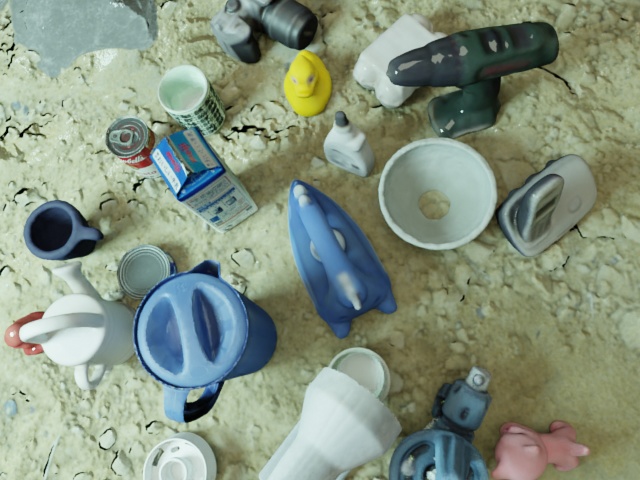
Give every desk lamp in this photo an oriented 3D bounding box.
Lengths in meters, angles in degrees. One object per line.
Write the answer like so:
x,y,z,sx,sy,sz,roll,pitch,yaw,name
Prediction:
0.003,0.265,0.714,0.117,0.214,0.203,36,84,13,desk lamp

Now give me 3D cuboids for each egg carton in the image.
0.130,-0.281,0.895,0.150,0.069,0.107,-44,76,-4,egg carton

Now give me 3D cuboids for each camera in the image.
-0.084,-0.357,0.922,0.136,0.101,0.143,34,84,13,camera

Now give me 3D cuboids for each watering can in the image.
-0.339,0.118,0.799,0.101,0.194,0.172,-34,75,-1,watering can

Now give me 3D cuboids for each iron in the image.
0.007,0.003,0.809,0.118,0.141,0.258,-28,76,0,iron

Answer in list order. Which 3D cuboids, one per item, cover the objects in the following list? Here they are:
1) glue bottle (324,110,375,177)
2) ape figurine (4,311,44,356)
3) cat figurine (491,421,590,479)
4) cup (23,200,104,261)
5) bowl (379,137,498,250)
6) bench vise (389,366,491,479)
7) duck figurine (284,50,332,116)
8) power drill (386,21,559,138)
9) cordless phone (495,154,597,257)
0.038,-0.143,0.822,0.078,0.173,0.037,27,82,12,glue bottle
-0.437,0.143,0.858,0.077,0.092,0.076,26,82,12,ape figurine
0.276,0.270,0.728,0.127,0.118,0.067,-6,77,6,cat figurine
-0.376,-0.006,0.883,0.117,0.095,0.092,4,78,8,cup
0.170,-0.060,0.838,0.167,0.075,0.167,-1,77,7,bowl
0.148,0.253,0.695,0.121,0.220,0.207,6,78,9,bench vise
-0.023,-0.258,0.900,0.077,0.086,0.104,-2,77,7,duck figurine
0.205,-0.221,0.801,0.229,0.208,0.075,-18,76,3,power drill
0.314,-0.060,0.763,0.147,0.185,0.094,-42,76,-3,cordless phone
